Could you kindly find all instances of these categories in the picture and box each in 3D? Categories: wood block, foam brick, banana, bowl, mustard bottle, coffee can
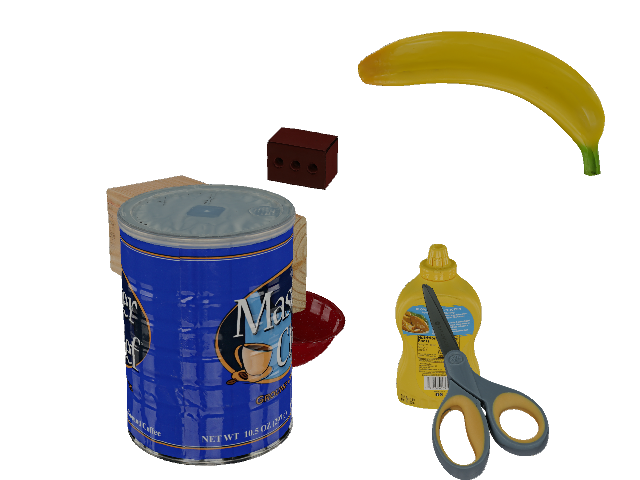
[{"bbox_3d":[-0.111,0.006,1.003,0.090,0.090,0.206,-13,21,-37],"label":"wood block"},{"bbox_3d":[-0.022,-0.101,1.305,0.078,0.053,0.051,10,31,17],"label":"foam brick"},{"bbox_3d":[0.127,-0.112,0.765,0.197,0.069,0.037,21,-2,-8],"label":"banana"},{"bbox_3d":[-0.051,0.115,1.349,0.162,0.055,0.162,5,22,-2],"label":"bowl"},{"bbox_3d":[0.133,0.095,1.202,0.096,0.192,0.058,0,23,7],"label":"mustard bottle"},{"bbox_3d":[-0.067,0.047,0.638,0.103,0.140,0.103,1,19,0],"label":"coffee can"}]

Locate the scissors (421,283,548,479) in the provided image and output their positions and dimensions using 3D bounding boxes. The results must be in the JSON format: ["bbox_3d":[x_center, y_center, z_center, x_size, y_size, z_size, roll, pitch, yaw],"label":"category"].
[{"bbox_3d":[0.127,0.103,0.846,0.096,0.016,0.201,-2,42,8],"label":"scissors"}]
